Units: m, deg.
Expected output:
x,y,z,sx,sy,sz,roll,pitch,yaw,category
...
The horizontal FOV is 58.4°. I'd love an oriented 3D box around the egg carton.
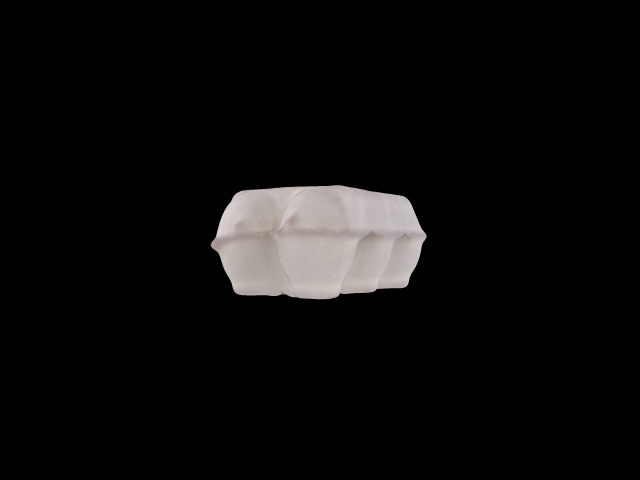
x,y,z,sx,sy,sz,roll,pitch,yaw,category
0.004,0.001,0.400,0.107,0.069,0.151,0,0,32,egg carton
